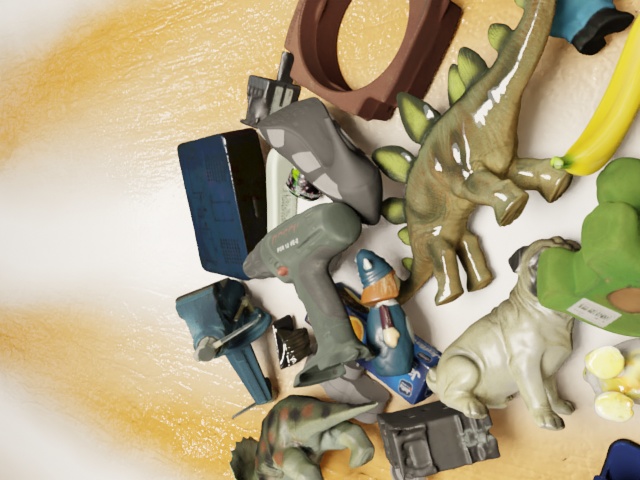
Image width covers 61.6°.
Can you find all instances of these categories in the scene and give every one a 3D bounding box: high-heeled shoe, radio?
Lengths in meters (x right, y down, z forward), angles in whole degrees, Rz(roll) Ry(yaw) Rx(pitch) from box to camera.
[{"bbox_3d":[-0.001,-0.104,0.710,0.145,0.086,0.249,63,166,-25],"label":"high-heeled shoe"},{"bbox_3d":[-0.147,-0.056,0.862,0.131,0.073,0.229,3,107,41],"label":"radio"}]

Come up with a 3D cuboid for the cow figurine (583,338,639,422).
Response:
[{"bbox_3d":[0.334,0.116,0.496,0.167,0.098,0.068,-17,78,20],"label":"cow figurine"}]

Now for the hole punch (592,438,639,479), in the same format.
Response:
[{"bbox_3d":[0.314,0.277,0.518,0.142,0.092,0.115,20,109,34],"label":"hole punch"}]

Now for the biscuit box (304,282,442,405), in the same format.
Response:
[{"bbox_3d":[0.073,0.133,0.726,0.203,0.059,0.062,33,112,33],"label":"biscuit box"}]

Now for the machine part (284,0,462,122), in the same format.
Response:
[{"bbox_3d":[0.062,-0.270,0.693,0.201,0.087,0.201,38,118,32],"label":"machine part"}]

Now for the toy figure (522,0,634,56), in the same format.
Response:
[{"bbox_3d":[0.233,-0.270,0.546,0.082,0.089,0.180,-38,66,26],"label":"toy figure"}]

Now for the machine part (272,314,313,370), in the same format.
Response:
[{"bbox_3d":[-0.047,0.156,0.811,0.139,0.039,0.084,160,108,-74],"label":"machine part"}]

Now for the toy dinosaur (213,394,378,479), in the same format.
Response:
[{"bbox_3d":[-0.041,0.304,0.777,0.192,0.131,0.404,42,120,33],"label":"toy dinosaur"}]

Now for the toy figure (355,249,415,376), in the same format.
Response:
[{"bbox_3d":[0.076,0.085,0.649,0.064,0.058,0.154,-20,78,57],"label":"toy figure"}]

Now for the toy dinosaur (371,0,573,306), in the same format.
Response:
[{"bbox_3d":[0.159,-0.091,0.590,0.199,0.105,0.470,48,130,29],"label":"toy dinosaur"}]

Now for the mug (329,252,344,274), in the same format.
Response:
[{"bbox_3d":[-0.002,-0.002,0.778,0.107,0.081,0.110,-51,26,25],"label":"mug"}]

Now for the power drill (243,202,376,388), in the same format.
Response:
[{"bbox_3d":[-0.016,0.071,0.668,0.232,0.086,0.207,-39,54,46],"label":"power drill"}]

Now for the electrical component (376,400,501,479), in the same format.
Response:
[{"bbox_3d":[0.131,0.228,0.636,0.134,0.115,0.058,121,138,-80],"label":"electrical component"}]

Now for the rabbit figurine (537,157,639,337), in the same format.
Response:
[{"bbox_3d":[0.297,-0.008,0.480,0.159,0.170,0.121,20,146,10],"label":"rabbit figurine"}]

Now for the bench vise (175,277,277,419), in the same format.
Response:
[{"bbox_3d":[-0.127,0.166,0.834,0.224,0.129,0.240,-130,15,-73],"label":"bench vise"}]

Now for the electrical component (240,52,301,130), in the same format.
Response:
[{"bbox_3d":[-0.071,-0.226,0.815,0.048,0.075,0.119,26,113,35],"label":"electrical component"}]

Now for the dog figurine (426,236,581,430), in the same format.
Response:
[{"bbox_3d":[0.202,0.091,0.592,0.173,0.121,0.190,1,87,21],"label":"dog figurine"}]
